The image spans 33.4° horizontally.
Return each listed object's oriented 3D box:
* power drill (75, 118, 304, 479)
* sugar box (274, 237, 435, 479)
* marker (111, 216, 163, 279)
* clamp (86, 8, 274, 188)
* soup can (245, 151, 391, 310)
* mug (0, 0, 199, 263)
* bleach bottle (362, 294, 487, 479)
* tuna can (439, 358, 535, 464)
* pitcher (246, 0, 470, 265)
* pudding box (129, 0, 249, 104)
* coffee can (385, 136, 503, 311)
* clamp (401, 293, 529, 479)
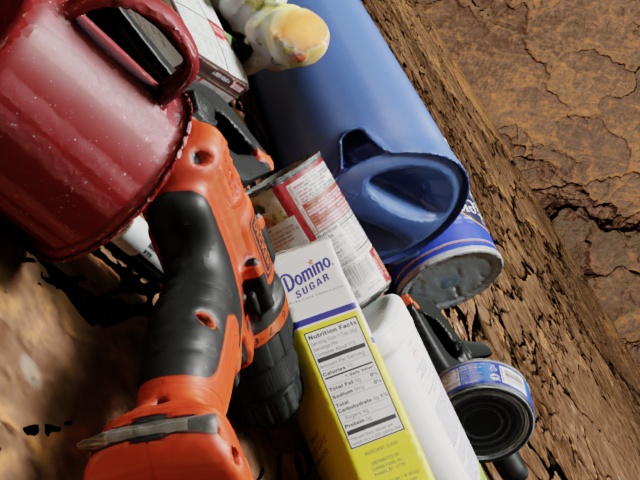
[{"bbox_3d":[-0.044,0.066,0.459,0.187,0.057,0.184,-94,168,-52],"label":"power drill"},{"bbox_3d":[0.014,0.096,0.588,0.176,0.048,0.093,64,-17,18],"label":"sugar box"},{"bbox_3d":[-0.068,0.024,0.565,0.121,0.020,0.020,46,22,-42],"label":"marker"},{"bbox_3d":[-0.089,-0.082,0.649,0.171,0.039,0.120,28,43,-61],"label":"clamp"},{"bbox_3d":[-0.005,0.001,0.714,0.102,0.069,0.068,60,16,-7],"label":"soup can"},{"bbox_3d":[-0.103,-0.057,0.424,0.081,0.117,0.093,43,27,-35],"label":"mug"},{"bbox_3d":[0.080,0.164,0.712,0.251,0.068,0.102,61,16,-8],"label":"bleach bottle"},{"bbox_3d":[0.130,0.140,0.863,0.086,0.086,0.033,53,19,-26],"label":"tuna can"},{"bbox_3d":[0.018,-0.100,0.873,0.144,0.149,0.243,4,48,-31],"label":"pitcher"},{"bbox_3d":[-0.100,-0.151,0.734,0.113,0.039,0.090,63,15,15],"label":"pudding box"},{"bbox_3d":[0.099,-0.017,1.006,0.102,0.103,0.140,37,28,-56],"label":"coffee can"},{"bbox_3d":[0.124,0.122,0.966,0.209,0.036,0.164,43,23,-43],"label":"clamp"}]
